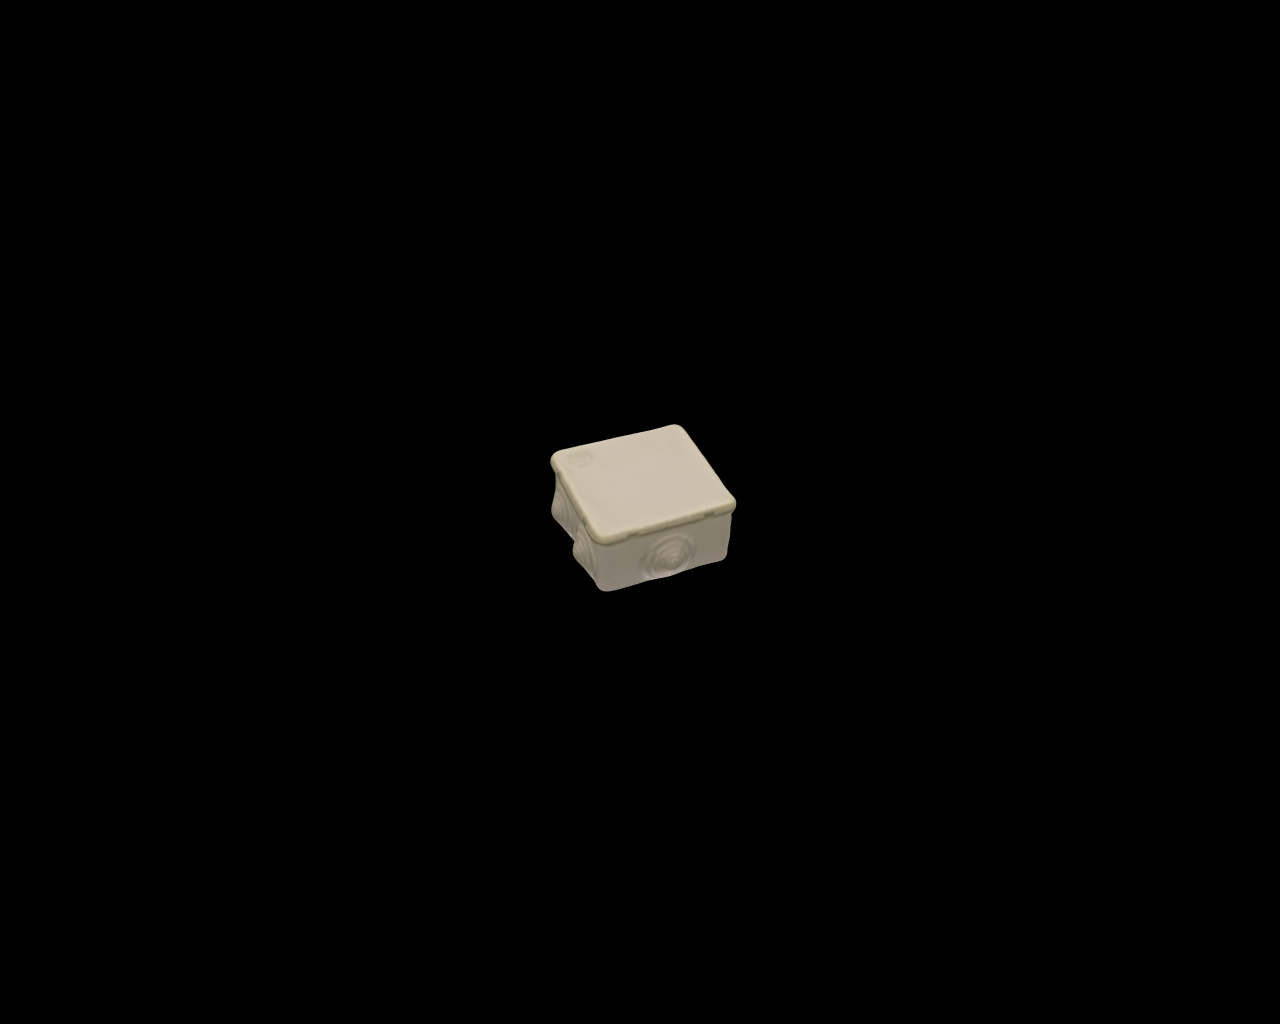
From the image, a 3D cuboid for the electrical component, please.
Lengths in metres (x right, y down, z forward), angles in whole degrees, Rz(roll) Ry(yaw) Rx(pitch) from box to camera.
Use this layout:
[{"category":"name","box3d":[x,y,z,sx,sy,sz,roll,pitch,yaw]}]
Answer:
[{"category":"electrical component","box3d":[0.001,-0.003,0.650,0.100,0.048,0.100,-14,42,-16]}]
